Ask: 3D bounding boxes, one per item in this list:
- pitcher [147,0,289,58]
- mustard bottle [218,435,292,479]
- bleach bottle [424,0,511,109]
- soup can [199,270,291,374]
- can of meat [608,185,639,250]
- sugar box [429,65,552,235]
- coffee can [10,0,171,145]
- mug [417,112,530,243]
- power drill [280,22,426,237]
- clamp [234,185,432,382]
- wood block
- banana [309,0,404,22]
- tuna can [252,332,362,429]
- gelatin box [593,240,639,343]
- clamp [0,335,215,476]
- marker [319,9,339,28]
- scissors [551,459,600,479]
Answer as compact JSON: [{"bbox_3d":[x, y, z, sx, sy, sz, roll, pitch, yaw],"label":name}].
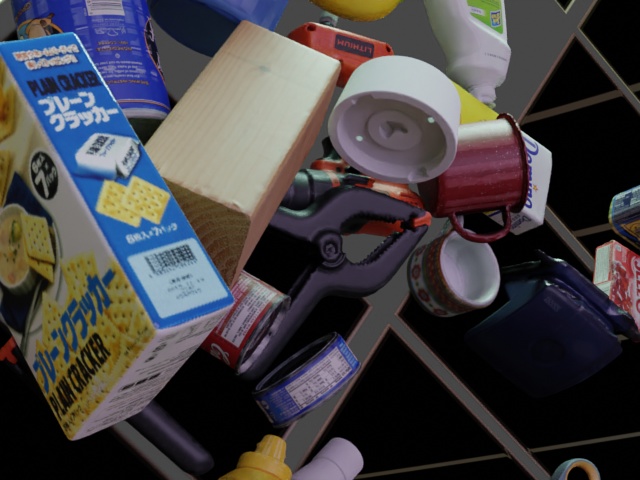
[{"bbox_3d":[-0.066,-0.282,0.915,0.144,0.149,0.242,29,71,-23],"label":"pitcher"},{"bbox_3d":[-0.062,0.225,0.748,0.058,0.096,0.191,35,55,-21],"label":"mustard bottle"},{"bbox_3d":[0.145,-0.256,1.112,0.102,0.068,0.251,5,72,-34],"label":"bleach bottle"},{"bbox_3d":[-0.082,0.044,0.792,0.102,0.069,0.068,32,52,10],"label":"soup can"},{"bbox_3d":[0.384,-0.024,1.180,0.102,0.084,0.057,32,57,-23],"label":"can of meat"},{"bbox_3d":[0.154,-0.087,1.062,0.176,0.048,0.093,28,58,-23],"label":"sugar box"},{"bbox_3d":[-0.172,-0.137,0.805,0.102,0.103,0.140,-5,75,-37],"label":"coffee can"},{"bbox_3d":[0.137,-0.053,0.963,0.081,0.093,0.117,-8,77,-9],"label":"mug"},{"bbox_3d":[0.008,-0.096,0.953,0.184,0.057,0.187,9,69,-34],"label":"power drill"},{"bbox_3d":[-0.006,0.001,0.873,0.209,0.036,0.164,-25,99,-23],"label":"clamp"},{"bbox_3d":[-0.064,-0.064,0.789,0.091,0.090,0.205,24,43,2],"label":"wood block"},{"bbox_3d":[-0.005,-0.260,1.003,0.198,0.037,0.069,32,64,-3],"label":"banana"},{"bbox_3d":[-0.011,0.109,0.838,0.086,0.086,0.034,-38,94,-39],"label":"tuna can"},{"bbox_3d":[0.328,0.055,1.143,0.073,0.030,0.089,28,58,-25],"label":"gelatin box"},{"bbox_3d":[-0.144,0.091,0.780,0.171,0.039,0.120,29,41,-22],"label":"clamp"},{"bbox_3d":[0.013,-0.231,1.031,0.020,0.020,0.121,29,58,-24],"label":"marker"},{"bbox_3d":[0.201,0.234,0.990,0.201,0.016,0.096,25,58,-27],"label":"scissors"}]
